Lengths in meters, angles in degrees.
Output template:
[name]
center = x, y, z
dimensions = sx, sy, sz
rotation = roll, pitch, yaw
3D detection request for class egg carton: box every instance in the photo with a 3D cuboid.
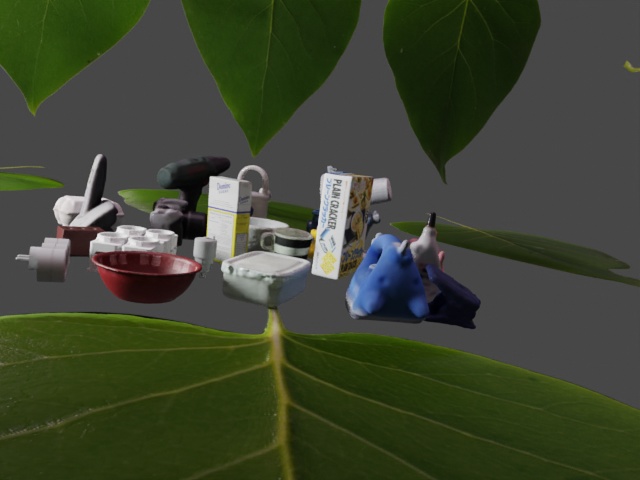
[egg carton]
center = -0.562, -0.066, 1.394
dimensions = 0.151, 0.069, 0.107
rotation = 1, 11, -38

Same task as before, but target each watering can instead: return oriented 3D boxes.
[watering can]
center = -0.194, -0.114, 1.616
dimensions = 0.101, 0.194, 0.173
rotation = 7, 9, -2

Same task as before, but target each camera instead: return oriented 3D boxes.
[camera]
center = -0.325, -0.044, 1.348
dimensions = 0.137, 0.101, 0.143
rotation = 6, 9, -13

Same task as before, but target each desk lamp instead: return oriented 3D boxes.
[desk lamp]
center = 0.092, -0.056, 1.420
dimensions = 0.203, 0.213, 0.118
rotation = 10, 9, 13

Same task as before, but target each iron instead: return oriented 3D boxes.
[iron]
center = 0.105, 0.051, 0.967
dimensions = 0.119, 0.141, 0.258
rotation = 6, 9, -9

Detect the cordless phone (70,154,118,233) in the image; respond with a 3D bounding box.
[cordless phone]
center = -0.485, -0.091, 1.237
dimensions = 0.094, 0.185, 0.147
rotation = 2, 10, -31

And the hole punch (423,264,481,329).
[hole punch]
center = 0.220, 0.092, 0.967
dimensions = 0.101, 0.091, 0.109
rotation = 8, 9, 5

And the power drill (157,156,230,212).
[power drill]
center = -0.317, -0.113, 1.453
dimensions = 0.075, 0.208, 0.230
rotation = 12, 10, 28

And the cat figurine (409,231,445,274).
[cat figurine]
center = 0.237, 0.039, 1.248
dimensions = 0.067, 0.118, 0.127
rotation = 5, 9, -15

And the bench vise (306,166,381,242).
[bench vise]
center = 0.073, -0.103, 1.697
dimensions = 0.208, 0.220, 0.121
rotation = 5, 9, -16

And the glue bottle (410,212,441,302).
[glue bottle]
center = 0.192, 0.034, 1.053
dimensions = 0.078, 0.173, 0.037
rotation = 5, 9, -19

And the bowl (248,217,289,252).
[bowl]
center = -0.158, -0.009, 1.354
dimensions = 0.167, 0.075, 0.167
rotation = 8, 9, -1

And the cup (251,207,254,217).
[cup]
center = -0.228, -0.043, 1.449
dimensions = 0.118, 0.095, 0.091
rotation = 0, 12, -43

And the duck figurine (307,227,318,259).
[duck figurine]
center = 0.013, 0.005, 1.379
dimensions = 0.078, 0.086, 0.104
rotation = -1, 12, -45
